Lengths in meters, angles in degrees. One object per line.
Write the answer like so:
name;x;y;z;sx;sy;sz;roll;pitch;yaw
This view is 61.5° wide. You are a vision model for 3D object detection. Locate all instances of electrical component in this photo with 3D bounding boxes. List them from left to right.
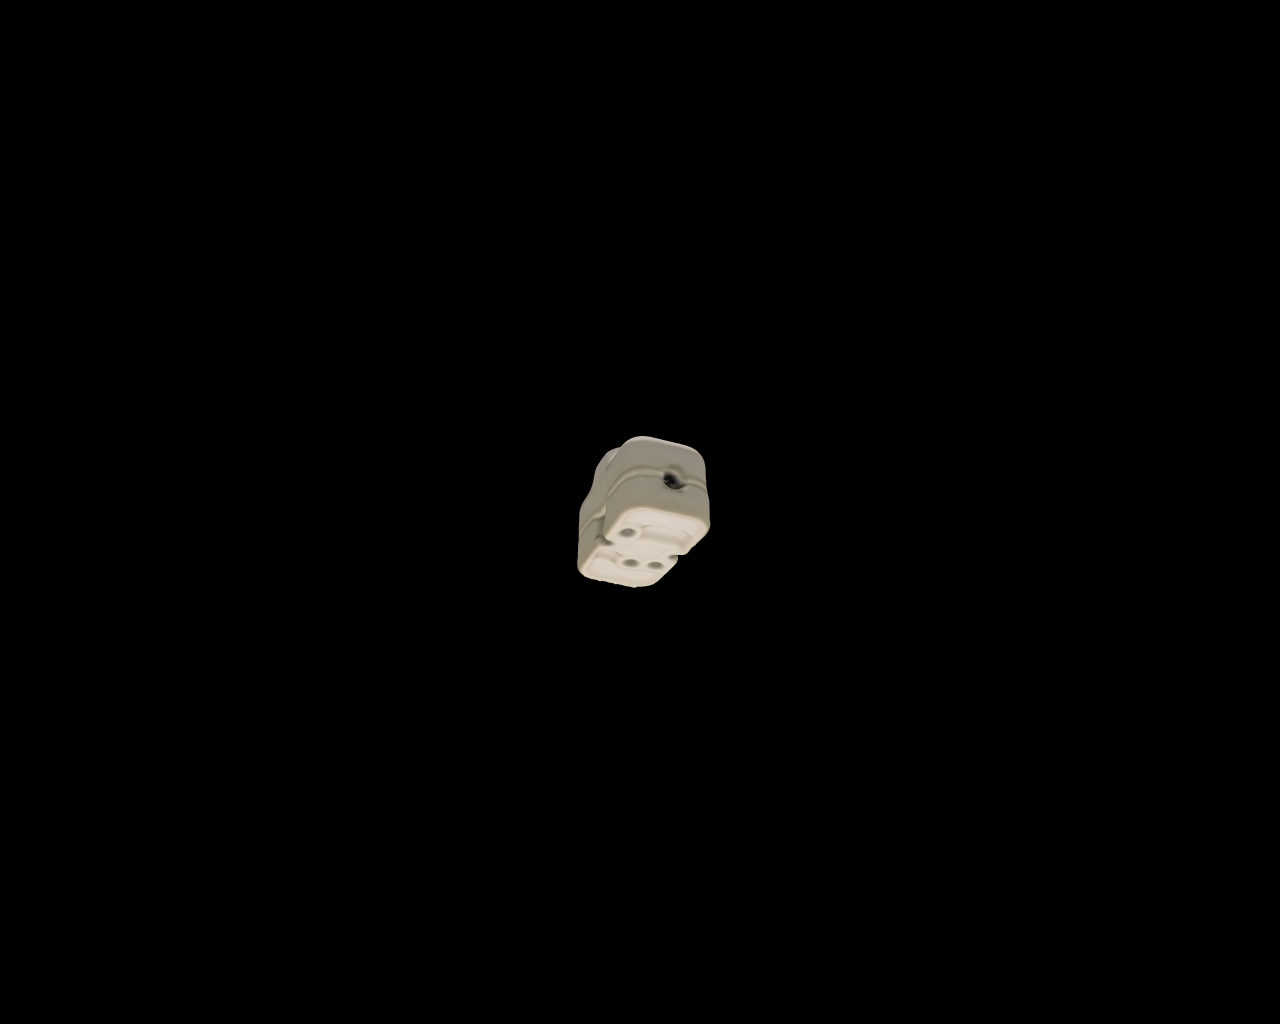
electrical component;0.001;-0.003;0.650;0.054;0.059;0.095;12;-33;-19
